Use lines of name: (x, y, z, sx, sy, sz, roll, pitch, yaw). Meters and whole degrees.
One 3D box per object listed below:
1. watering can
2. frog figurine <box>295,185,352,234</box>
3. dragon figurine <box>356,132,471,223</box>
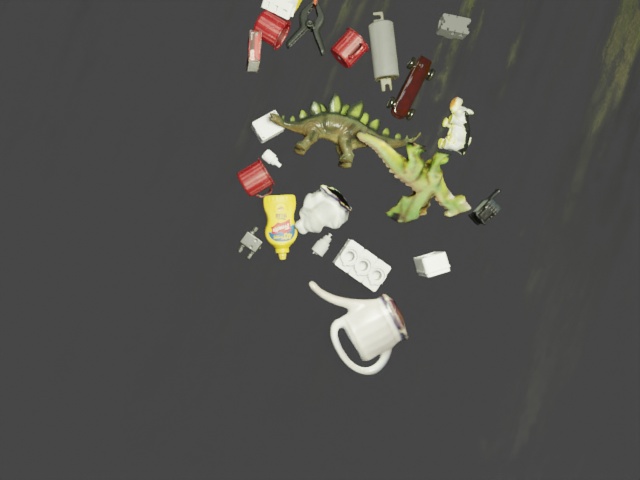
watering can: (0.124, 0.233, 1.523, 0.225, 0.345, 0.104, -28, -169, -5)
frog figurine: (0.005, -0.077, 1.532, 0.158, 0.136, 0.125, -48, -161, 18)
dragon figurine: (0.272, -0.165, 1.544, 0.123, 0.409, 0.241, -132, -125, -74)
